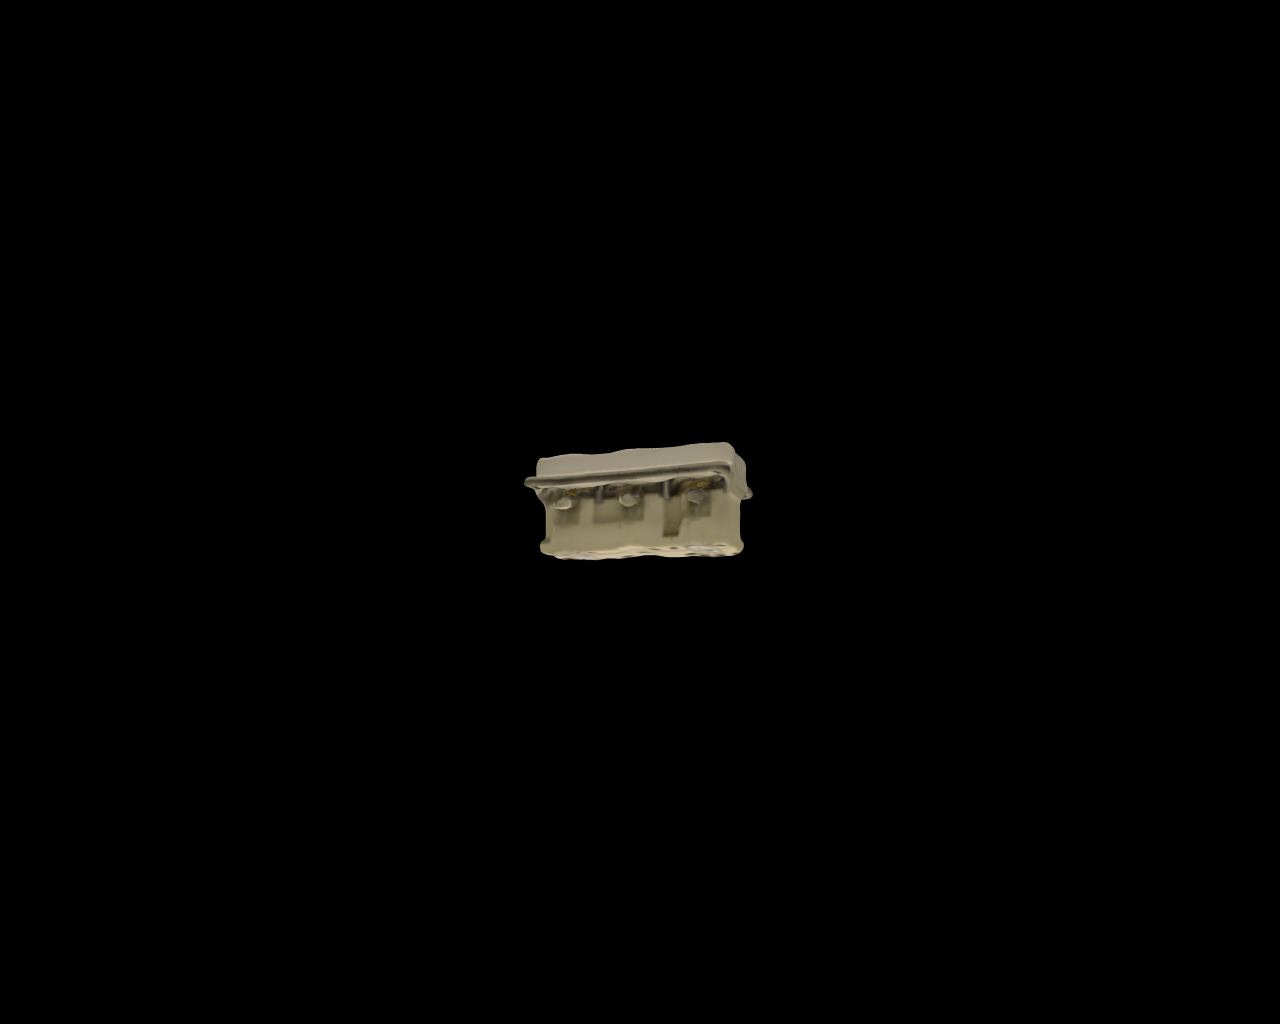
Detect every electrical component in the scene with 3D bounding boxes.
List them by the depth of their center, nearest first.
[{"bbox_3d":[0.001,-0.003,0.650,0.121,0.063,0.078,-3,-11,16],"label":"electrical component"}]
